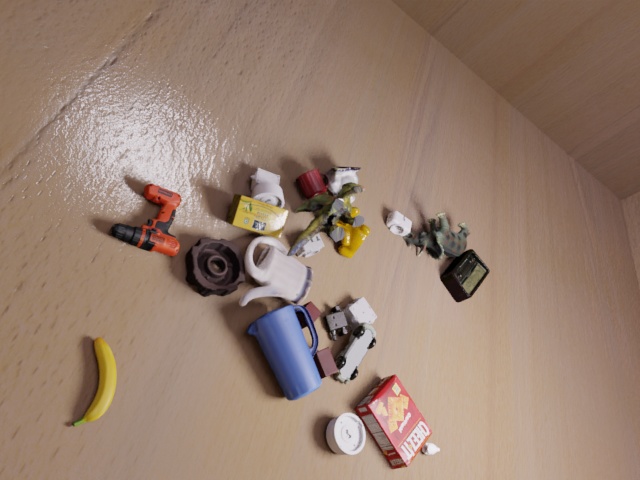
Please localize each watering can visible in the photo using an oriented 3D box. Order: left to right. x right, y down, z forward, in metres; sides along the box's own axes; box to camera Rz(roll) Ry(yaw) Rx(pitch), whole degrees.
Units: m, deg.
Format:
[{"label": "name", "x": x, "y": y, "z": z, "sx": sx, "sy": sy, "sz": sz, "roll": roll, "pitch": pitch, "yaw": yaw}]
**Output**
[{"label": "watering can", "x": -0.130, "y": 0.117, "z": 1.510, "sx": 0.223, "sy": 0.102, "sz": 0.356, "roll": 32, "pitch": 30, "yaw": -16}]

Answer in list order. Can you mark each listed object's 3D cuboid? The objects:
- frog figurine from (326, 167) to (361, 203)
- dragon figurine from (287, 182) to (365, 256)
[{"label": "frog figurine", "x": 0.084, "y": -0.193, "z": 1.918, "sx": 0.138, "sy": 0.123, "sz": 0.158, "roll": -12, "pitch": 108, "yaw": -51}, {"label": "dragon figurine", "x": 0.005, "y": -0.085, "z": 1.699, "sx": 0.415, "sy": 0.244, "sz": 0.120, "roll": -32, "pitch": 114, "yaw": -23}]
